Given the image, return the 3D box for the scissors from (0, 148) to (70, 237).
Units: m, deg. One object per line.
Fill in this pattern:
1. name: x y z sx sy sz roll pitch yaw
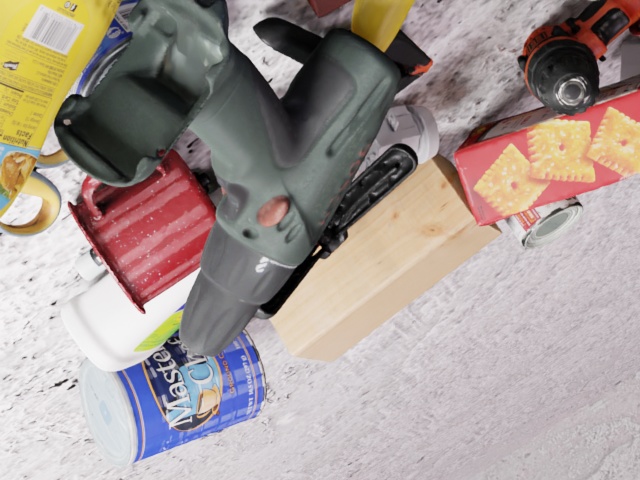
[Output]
1. scissors: -0.185 -0.059 0.587 0.096 0.016 0.201 -57 160 -10

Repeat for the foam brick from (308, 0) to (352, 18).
1. foam brick: 0.017 -0.175 0.606 0.078 0.051 0.053 -31 157 -3

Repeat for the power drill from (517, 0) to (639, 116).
1. power drill: 0.227 -0.171 0.780 0.188 0.057 0.184 -40 -168 17

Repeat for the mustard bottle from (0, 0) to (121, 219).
1. mustard bottle: -0.172 -0.057 0.513 0.192 0.058 0.096 -61 157 6

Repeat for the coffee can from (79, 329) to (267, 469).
1. coffee can: -0.135 0.137 0.977 0.140 0.103 0.103 -16 152 -33

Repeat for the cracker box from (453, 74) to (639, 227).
1. cracker box: 0.226 -0.084 0.869 0.214 0.072 0.164 -17 -173 16

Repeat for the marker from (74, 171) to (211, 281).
1. marker: -0.130 -0.011 0.792 0.121 0.020 0.020 -36 157 9

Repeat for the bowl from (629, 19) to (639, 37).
1. bowl: 0.323 -0.196 0.831 0.162 0.055 0.162 -42 -169 10

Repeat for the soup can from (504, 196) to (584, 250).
1. soup can: 0.191 -0.050 1.004 0.068 0.102 0.068 -26 156 -13

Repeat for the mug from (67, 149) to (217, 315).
1. mug: -0.117 -0.017 0.722 0.081 0.093 0.117 -34 137 -6

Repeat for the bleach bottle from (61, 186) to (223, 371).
1. bleach bottle: -0.076 -0.003 0.811 0.251 0.068 0.102 -40 172 15

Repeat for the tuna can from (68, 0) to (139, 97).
1. tuna can: -0.109 -0.095 0.616 0.086 0.034 0.086 -30 149 -20

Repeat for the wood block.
1. wood block: 0.049 0.015 0.977 0.206 0.090 0.090 -39 156 15

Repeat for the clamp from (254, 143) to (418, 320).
1. clamp: -0.006 0.001 0.843 0.164 0.036 0.210 -45 -177 -11

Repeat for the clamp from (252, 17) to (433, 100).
1. clamp: 0.004 -0.105 0.743 0.171 0.039 0.120 -10 148 -40

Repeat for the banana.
1. banana: 0.084 -0.187 0.655 0.198 0.069 0.037 -34 -166 19
